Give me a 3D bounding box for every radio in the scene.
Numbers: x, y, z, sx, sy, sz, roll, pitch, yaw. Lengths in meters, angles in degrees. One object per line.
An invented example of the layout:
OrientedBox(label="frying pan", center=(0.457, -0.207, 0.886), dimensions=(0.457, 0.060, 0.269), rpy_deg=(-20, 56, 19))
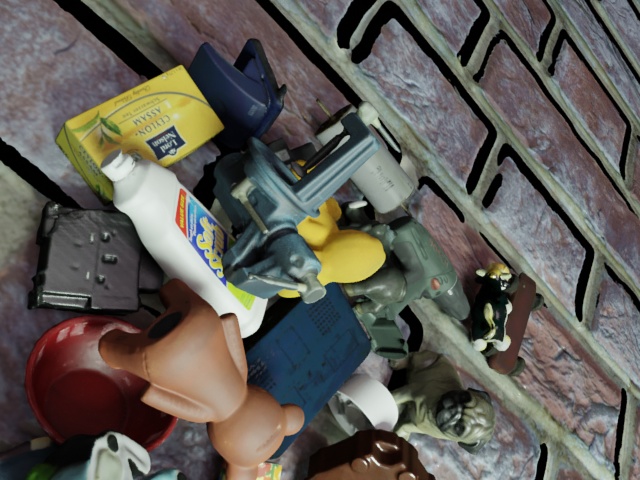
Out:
OrientedBox(label="radio", center=(-0.041, 0.162, 0.706), dimensions=(0.229, 0.073, 0.131), rpy_deg=(-41, 105, -34))

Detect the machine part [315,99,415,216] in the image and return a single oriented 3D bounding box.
OrientedBox(label="machine part", center=(0.073, -0.126, 0.854), dimensions=(0.243, 0.079, 0.079), rpy_deg=(49, 56, -17))

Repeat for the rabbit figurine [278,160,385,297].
OrientedBox(label="rabbit figurine", center=(-0.001, -0.002, 0.703), dimensions=(0.173, 0.121, 0.162), rpy_deg=(33, 60, 22))

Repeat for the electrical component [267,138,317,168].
OrientedBox(label="electrical component", center=(-0.060, -0.106, 0.770), dimensions=(0.119, 0.048, 0.074), rpy_deg=(-35, 101, -37))

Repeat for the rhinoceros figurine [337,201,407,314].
OrientedBox(label="rhinoceros figurine", center=(0.063, 0.017, 0.781), dimensions=(0.073, 0.112, 0.190), rpy_deg=(57, 8, -46))

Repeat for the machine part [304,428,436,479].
OrientedBox(label="machine part", center=(0.064, 0.331, 0.686), dimensions=(0.179, 0.179, 0.056), rpy_deg=(57, 17, -11))

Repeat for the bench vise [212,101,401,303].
OrientedBox(label="bench vise", center=(-0.019, -0.053, 0.599), dimensions=(0.128, 0.240, 0.224), rpy_deg=(40, 13, -46))

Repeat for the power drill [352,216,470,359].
OrientedBox(label="power drill", center=(0.153, 0.093, 0.859), dimensions=(0.207, 0.086, 0.231), rpy_deg=(-43, 112, -31))

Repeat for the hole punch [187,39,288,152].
OrientedBox(label="hole punch", center=(-0.116, -0.187, 0.701), dimensions=(0.092, 0.142, 0.116), rpy_deg=(-16, 75, -39))

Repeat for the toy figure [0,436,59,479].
OrientedBox(label="toy figure", center=(-0.302, 0.223, 0.508), dimensions=(0.154, 0.058, 0.064), rpy_deg=(9, 62, -30))

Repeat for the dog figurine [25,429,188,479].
OrientedBox(label="dog figurine", center=(-0.228, 0.278, 0.456), dimensions=(0.219, 0.109, 0.191), rpy_deg=(-34, 129, 1))

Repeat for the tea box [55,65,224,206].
OrientedBox(label="tea box", center=(-0.213, -0.128, 0.650), dimensions=(0.169, 0.068, 0.098), rpy_deg=(-45, 106, -35))

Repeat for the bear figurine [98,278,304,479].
OrientedBox(label="bear figurine", center=(-0.114, 0.150, 0.561), dimensions=(0.120, 0.132, 0.195), rpy_deg=(-46, 122, -27))

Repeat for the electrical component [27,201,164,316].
OrientedBox(label="electrical component", center=(-0.243, 0.025, 0.599), dimensions=(0.134, 0.058, 0.115), rpy_deg=(8, 76, -34))

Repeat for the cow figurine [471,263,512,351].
OrientedBox(label="cow figurine", center=(0.301, 0.106, 0.949), dimensions=(0.098, 0.068, 0.167), rpy_deg=(53, 44, -55))

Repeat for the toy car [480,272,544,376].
OrientedBox(label="toy car", center=(0.361, 0.156, 1.014), dimensions=(0.089, 0.053, 0.202), rpy_deg=(32, 65, -15))

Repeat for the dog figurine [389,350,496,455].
OrientedBox(label="dog figurine", center=(0.193, 0.224, 0.788), dimensions=(0.121, 0.191, 0.172), rpy_deg=(47, 55, -18))
